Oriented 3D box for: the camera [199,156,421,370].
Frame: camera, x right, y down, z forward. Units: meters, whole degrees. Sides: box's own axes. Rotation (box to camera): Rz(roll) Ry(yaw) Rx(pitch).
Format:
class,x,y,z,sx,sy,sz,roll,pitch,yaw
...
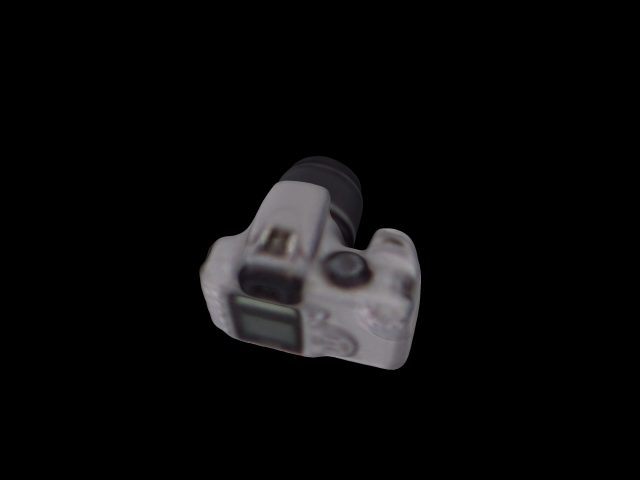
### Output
class,x,y,z,sx,sy,sz,roll,pitch,yaw
camera,0.004,0.001,0.400,0.143,0.101,0.137,11,51,9
